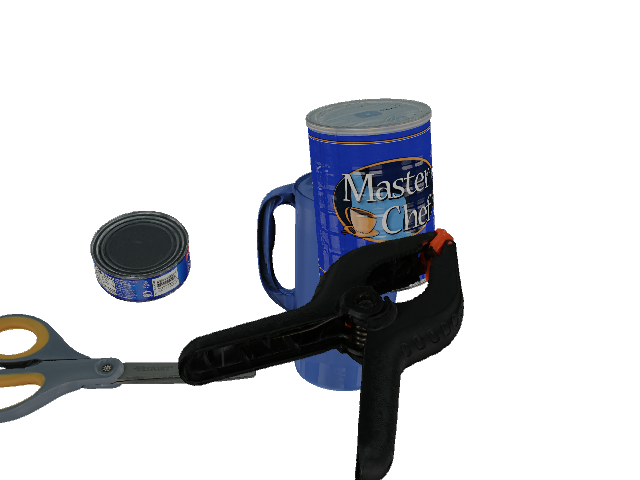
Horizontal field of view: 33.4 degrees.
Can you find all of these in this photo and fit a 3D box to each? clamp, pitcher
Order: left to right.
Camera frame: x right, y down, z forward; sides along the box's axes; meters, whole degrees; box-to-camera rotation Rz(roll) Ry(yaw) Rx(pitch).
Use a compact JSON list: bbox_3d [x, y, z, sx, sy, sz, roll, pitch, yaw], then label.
[{"bbox_3d":[0.019,0.045,1.228,0.144,0.243,0.149,-17,31,-41],"label":"pitcher"},{"bbox_3d":[0.027,0.052,0.545,0.171,0.039,0.120,-33,57,-32],"label":"clamp"}]

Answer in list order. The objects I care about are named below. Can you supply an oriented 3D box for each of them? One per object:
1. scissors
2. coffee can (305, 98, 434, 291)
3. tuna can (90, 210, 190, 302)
[{"bbox_3d":[-0.149,0.075,0.707,0.201,0.016,0.096,-11,44,-7],"label":"scissors"},{"bbox_3d":[0.044,-0.039,0.891,0.103,0.140,0.103,-4,19,1],"label":"coffee can"},{"bbox_3d":[-0.158,0.014,0.942,0.086,0.034,0.086,0,43,0],"label":"tuna can"}]
